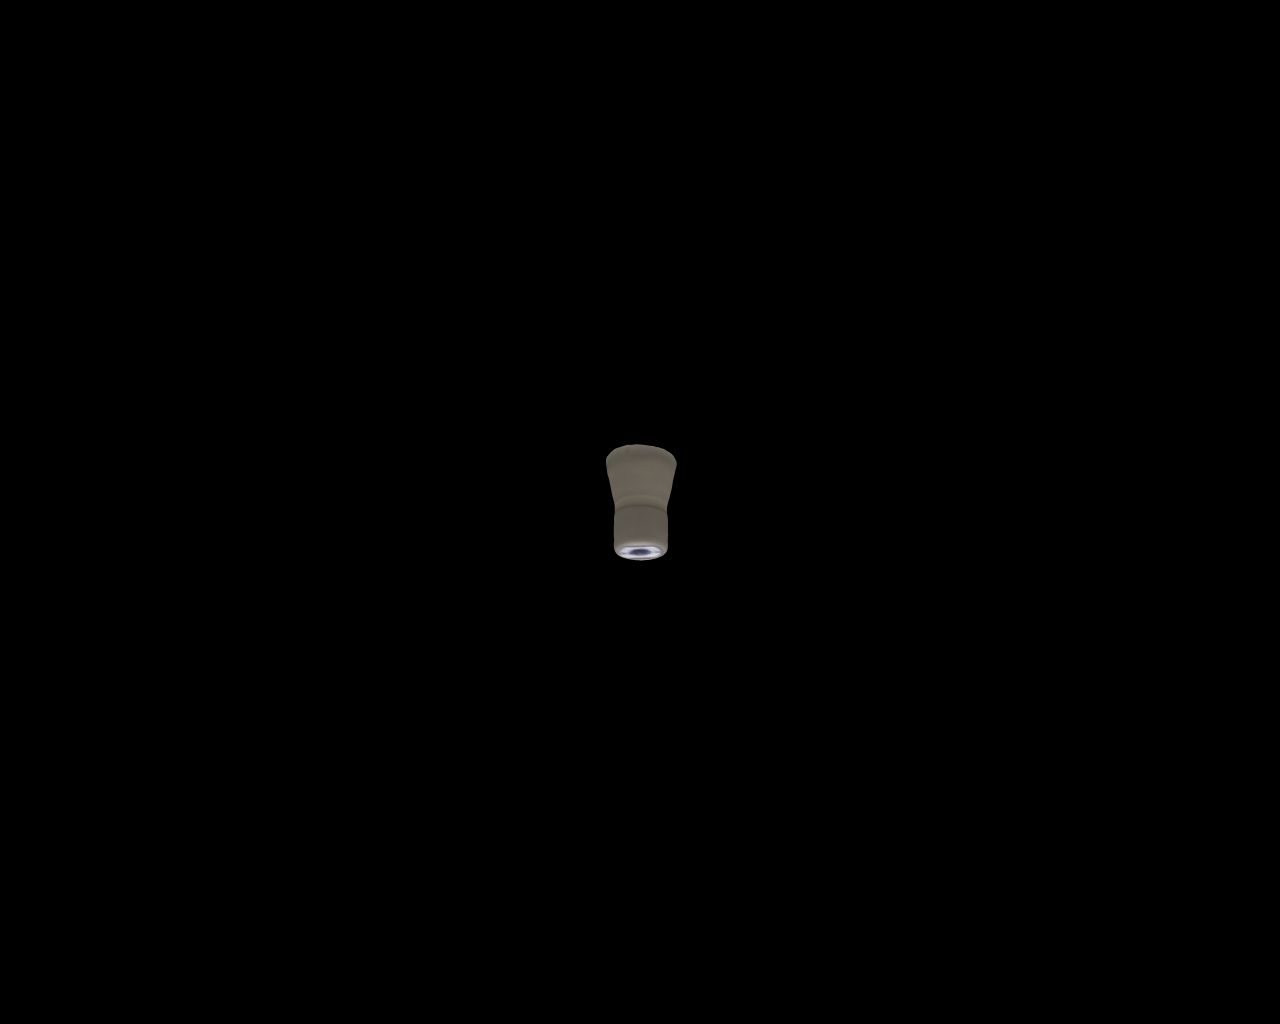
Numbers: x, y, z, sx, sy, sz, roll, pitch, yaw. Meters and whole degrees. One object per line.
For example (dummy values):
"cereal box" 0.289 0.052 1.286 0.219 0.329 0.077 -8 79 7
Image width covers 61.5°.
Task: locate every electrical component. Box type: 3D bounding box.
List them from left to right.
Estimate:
"electrical component" 0.001 -0.003 0.650 0.044 0.065 0.044 0 -23 0
